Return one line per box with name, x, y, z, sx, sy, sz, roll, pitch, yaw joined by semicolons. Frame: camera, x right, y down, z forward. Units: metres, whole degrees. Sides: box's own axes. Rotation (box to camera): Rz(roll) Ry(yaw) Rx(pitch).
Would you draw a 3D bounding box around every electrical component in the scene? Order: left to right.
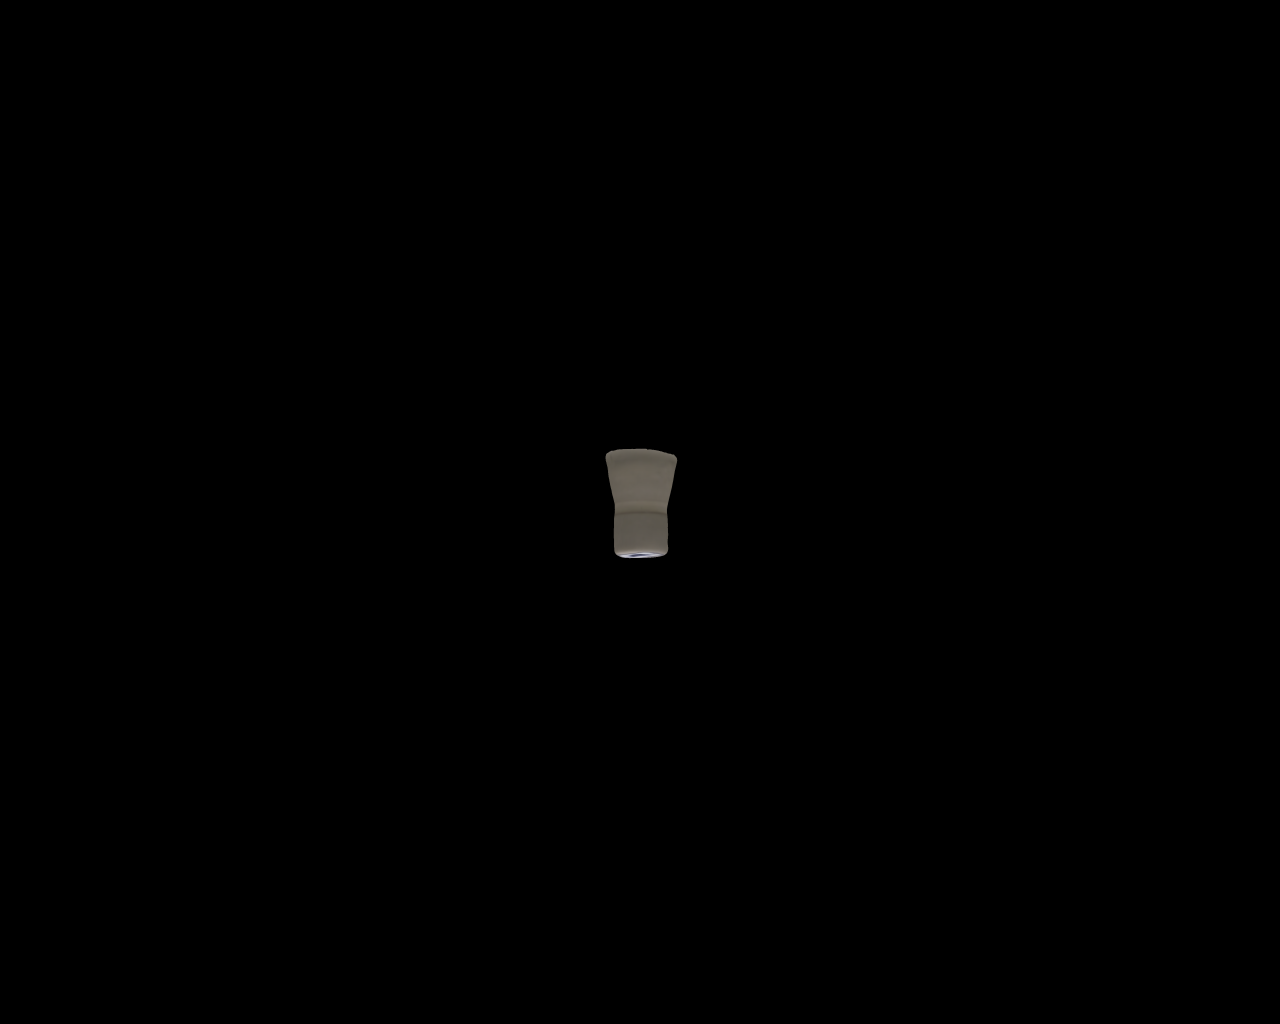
electrical component;0.001;-0.003;0.650;0.044;0.065;0.044;0;-10;0
